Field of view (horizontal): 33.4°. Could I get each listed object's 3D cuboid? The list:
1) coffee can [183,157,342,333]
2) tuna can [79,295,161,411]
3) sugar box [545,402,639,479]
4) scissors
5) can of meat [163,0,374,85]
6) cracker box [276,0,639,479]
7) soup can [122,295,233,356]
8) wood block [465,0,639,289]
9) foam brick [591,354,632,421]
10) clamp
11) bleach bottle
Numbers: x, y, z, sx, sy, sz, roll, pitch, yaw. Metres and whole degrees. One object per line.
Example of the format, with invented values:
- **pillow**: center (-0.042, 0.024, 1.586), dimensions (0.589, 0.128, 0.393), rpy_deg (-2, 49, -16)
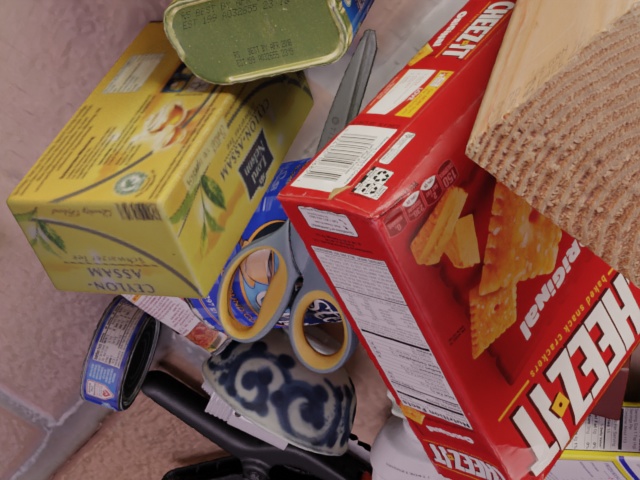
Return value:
- **coffee can**: center (-0.004, 0.001, 0.649), dimensions (0.141, 0.102, 0.102), rpy_deg (-8, 129, 32)
- **tuna can**: center (-0.153, 0.088, 0.825), dimensions (0.034, 0.086, 0.086), rpy_deg (18, 138, 4)
- **sugar box**: center (0.192, 0.141, 0.728), dimensions (0.176, 0.048, 0.093), rpy_deg (-6, 152, 27)
- **scissors**: center (0.009, -0.005, 0.565), dimensions (0.096, 0.016, 0.202), rpy_deg (41, 124, 7)
- **can of meat**: center (-0.019, -0.127, 0.538), dimensions (0.102, 0.083, 0.057), rpy_deg (-7, 129, 31)
- **cracker box**: center (0.094, 0.007, 0.556), dimensions (0.072, 0.164, 0.213), rpy_deg (14, 143, 47)
- **soup can**: center (-0.097, 0.025, 0.746), dimensions (0.102, 0.068, 0.069), rpy_deg (35, 138, -11)
- **wood block**: center (0.136, -0.094, 0.404), dimensions (0.090, 0.206, 0.090), rpy_deg (35, 138, -12)
- **foam brick**: center (0.159, 0.073, 0.684), dimensions (0.078, 0.051, 0.053), rpy_deg (11, 136, 14)
- **clamp**: center (-0.057, 0.180, 0.910), dimensions (0.210, 0.036, 0.164), rpy_deg (6, 135, 17)
- **bleach bottle**: center (0.092, 0.217, 0.860), dimensions (0.103, 0.068, 0.251), rpy_deg (9, 134, 15)
